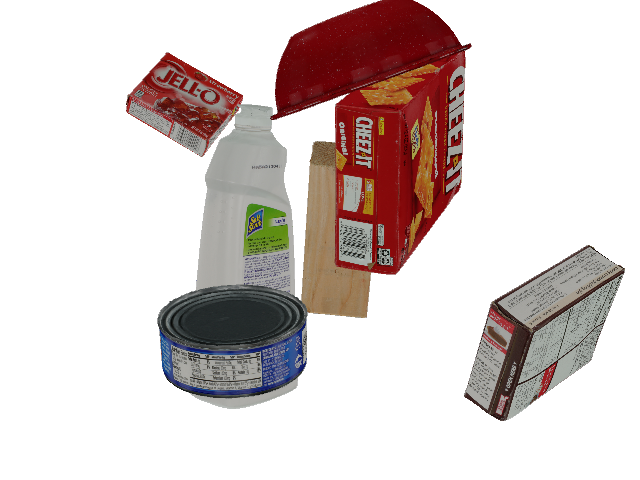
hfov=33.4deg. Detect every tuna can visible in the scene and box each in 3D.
[{"bbox_3d":[-0.050,0.057,0.615,0.086,0.034,0.086,-1,20,0],"label":"tuna can"}]

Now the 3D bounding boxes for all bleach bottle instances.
[{"bbox_3d":[-0.059,0.011,0.911,0.068,0.251,0.102,12,14,34],"label":"bleach bottle"}]

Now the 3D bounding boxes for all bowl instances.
[{"bbox_3d":[0.029,-0.143,0.807,0.162,0.055,0.162,-20,7,2],"label":"bowl"}]

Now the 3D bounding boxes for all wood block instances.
[{"bbox_3d":[0.026,-0.015,1.382,0.090,0.206,0.090,5,25,1],"label":"wood block"}]

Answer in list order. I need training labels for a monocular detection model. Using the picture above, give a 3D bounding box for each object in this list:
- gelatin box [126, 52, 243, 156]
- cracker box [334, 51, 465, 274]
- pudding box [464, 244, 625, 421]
[{"bbox_3d":[-0.131,-0.132,1.026,0.089,0.073,0.030,31,-38,2],"label":"gelatin box"},{"bbox_3d":[0.082,-0.085,1.043,0.072,0.164,0.213,10,28,21],"label":"cracker box"},{"bbox_3d":[0.156,0.064,0.743,0.113,0.090,0.039,-27,49,-38],"label":"pudding box"}]
